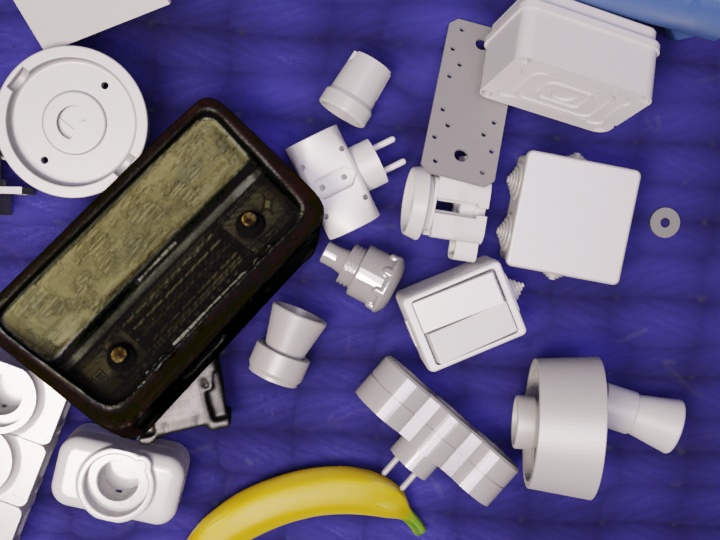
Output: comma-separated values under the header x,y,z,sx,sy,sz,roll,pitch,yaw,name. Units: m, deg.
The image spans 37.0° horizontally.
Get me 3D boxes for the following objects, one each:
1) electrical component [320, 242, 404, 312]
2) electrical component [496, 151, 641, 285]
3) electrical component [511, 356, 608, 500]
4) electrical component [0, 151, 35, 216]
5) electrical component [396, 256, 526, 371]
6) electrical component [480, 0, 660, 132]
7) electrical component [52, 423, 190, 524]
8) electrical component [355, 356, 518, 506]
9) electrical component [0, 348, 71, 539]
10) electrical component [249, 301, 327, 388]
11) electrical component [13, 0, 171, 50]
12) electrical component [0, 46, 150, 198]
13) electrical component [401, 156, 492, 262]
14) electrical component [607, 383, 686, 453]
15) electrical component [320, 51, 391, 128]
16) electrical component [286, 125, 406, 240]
x,y,z,sx,sy,sz,roll,pitch,yaw,name
0.000,0.000,0.827,0.062,0.048,0.048,28,93,1,electrical component
0.159,-0.041,0.830,0.100,0.048,0.099,10,95,-4,electrical component
0.147,0.117,0.817,0.060,0.108,0.108,4,95,2,electrical component
-0.289,-0.072,0.804,0.081,0.042,0.063,0,92,-4,electrical component
0.083,0.031,0.826,0.096,0.061,0.061,-22,96,-1,electrical component
0.154,-0.153,0.793,0.113,0.078,0.057,15,73,-15,electrical component
-0.182,0.156,0.822,0.095,0.059,0.053,14,94,-5,electrical component
0.049,0.138,0.838,0.138,0.052,0.073,41,92,-6,electrical component
-0.283,0.136,0.813,0.089,0.061,0.150,22,94,-5,electrical component
-0.056,0.057,0.828,0.045,0.045,0.055,23,94,-5,electrical component
-0.212,-0.260,0.741,0.105,0.060,0.186,-16,121,19,electrical component
-0.208,-0.108,0.795,0.108,0.060,0.108,0,95,-3,electrical component
0.064,-0.049,0.820,0.057,0.058,0.078,8,95,-7,electrical component
0.218,0.114,0.852,0.065,0.044,0.044,18,94,0,electrical component
-0.002,-0.137,0.817,0.040,0.040,0.046,32,88,-6,electrical component
-0.005,-0.075,0.820,0.079,0.043,0.077,-26,96,-1,electrical component
